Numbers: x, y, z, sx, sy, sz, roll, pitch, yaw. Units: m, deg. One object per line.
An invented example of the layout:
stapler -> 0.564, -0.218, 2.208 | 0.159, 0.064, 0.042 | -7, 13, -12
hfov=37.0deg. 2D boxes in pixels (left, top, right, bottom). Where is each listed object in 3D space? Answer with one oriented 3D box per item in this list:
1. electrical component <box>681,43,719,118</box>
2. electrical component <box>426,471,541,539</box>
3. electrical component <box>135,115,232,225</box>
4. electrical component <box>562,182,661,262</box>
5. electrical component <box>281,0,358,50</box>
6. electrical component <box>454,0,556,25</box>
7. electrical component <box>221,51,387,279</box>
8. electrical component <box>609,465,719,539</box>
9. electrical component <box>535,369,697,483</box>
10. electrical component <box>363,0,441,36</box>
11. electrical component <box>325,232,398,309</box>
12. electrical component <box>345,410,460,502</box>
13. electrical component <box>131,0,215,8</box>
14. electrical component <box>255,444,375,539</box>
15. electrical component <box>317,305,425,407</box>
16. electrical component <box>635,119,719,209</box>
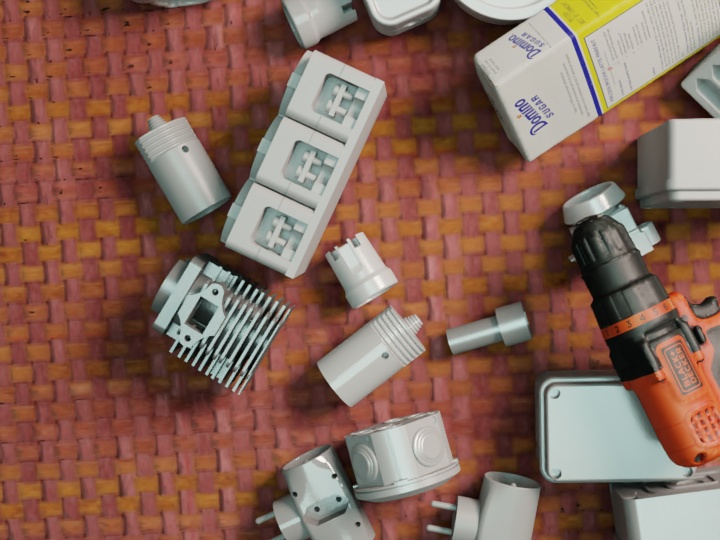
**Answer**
electrical component -> 0.288, -0.158, 0.775 | 0.047, 0.083, 0.075 | 44, 56, 0
electrical component -> 0.091, 0.192, 0.813 | 0.079, 0.043, 0.077 | 10, 93, 2
electrical component -> -0.135, -0.079, 0.809 | 0.043, 0.043, 0.081 | -30, 91, 4
electrical component -> 0.181, -0.032, 0.796 | 0.066, 0.048, 0.055 | -28, 99, 4
electrical component -> -0.030, -0.192, 0.801 | 0.046, 0.040, 0.040 | -26, 92, -2
electrical component -> 0.107, -0.230, 0.781 | 0.108, 0.060, 0.108 | 0, 93, 3
electrical component -> -0.041, -0.076, 0.782 | 0.062, 0.089, 0.150 | 25, 94, 1
electrical component -> 0.246, 0.182, 0.788 | 0.113, 0.078, 0.057 | -8, 90, 3
electrical component -> 0.188, 0.115, 0.797 | 0.113, 0.057, 0.078 | -1, 93, 3
electrical component -> 0.021, -0.223, 0.786 | 0.054, 0.059, 0.095 | -23, 92, 4
electrical component -> 0.000, 0.000, 0.810 | 0.040, 0.040, 0.046 | -32, 85, 4
electrical component -> 0.030, 0.138, 0.796 | 0.080, 0.080, 0.051 | -16, 87, 3
electrical component -> -0.132, -0.231, 0.796 | 0.095, 0.053, 0.059 | -8, 93, 3
electrical component -> -0.040, 0.184, 0.819 | 0.079, 0.043, 0.077 | -26, 92, 4
electrical component -> 0.013, 0.061, 0.810 | 0.081, 0.043, 0.043 | -38, 91, 4
electrical component -> 0.259, -0.074, 0.759 | 0.109, 0.109, 0.056 | 0, 90, 3
